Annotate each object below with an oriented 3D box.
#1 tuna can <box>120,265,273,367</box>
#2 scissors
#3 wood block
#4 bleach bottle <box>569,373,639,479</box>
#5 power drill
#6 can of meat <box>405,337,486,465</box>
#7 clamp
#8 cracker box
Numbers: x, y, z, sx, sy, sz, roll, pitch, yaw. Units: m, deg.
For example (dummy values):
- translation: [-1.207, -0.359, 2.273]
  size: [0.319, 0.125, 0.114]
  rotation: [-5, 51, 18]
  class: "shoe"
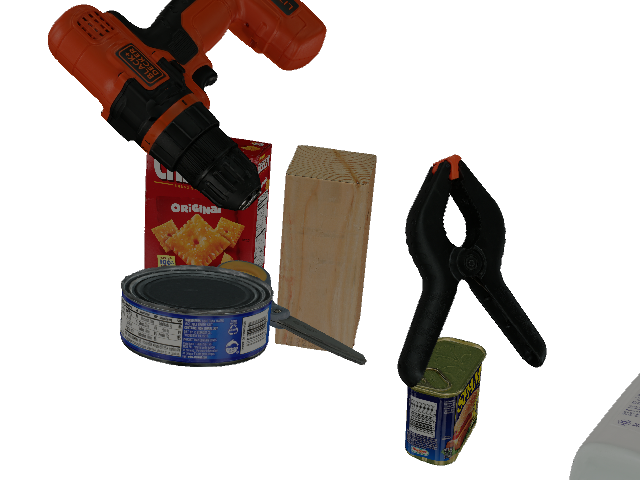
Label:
- translation: [-0.070, 0.042, 0.605]
  size: [0.086, 0.034, 0.086]
  rotation: [5, 14, -1]
  class: "tuna can"
- translation: [-0.033, 0.055, 0.903]
  size: [0.202, 0.016, 0.096]
  rotation: [16, 27, 24]
  class: "scissors"
- translation: [0.005, 0.010, 1.180]
  size: [0.090, 0.206, 0.090]
  rotation: [8, 26, 6]
  class: "wood block"
- translation: [0.242, 0.100, 0.637]
  size: [0.103, 0.068, 0.250]
  rotation: [18, 30, 31]
  class: "bleach bottle"
- translation: [-0.076, -0.125, 0.779]
  size: [0.187, 0.184, 0.057]
  rotation: [-45, -2, -42]
  class: "power drill"
- translation: [0.119, 0.155, 1.033]
  size: [0.057, 0.084, 0.102]
  rotation: [12, 27, 23]
  class: "can of meat"
- translation: [0.096, 0.026, 0.789]
  size: [0.120, 0.171, 0.039]
  rotation: [-15, -4, -28]
  class: "clamp"
- translation: [-0.160, -0.038, 1.497]
  size: [0.164, 0.214, 0.072]
  rotation: [9, 23, 11]
  class: "cracker box"
